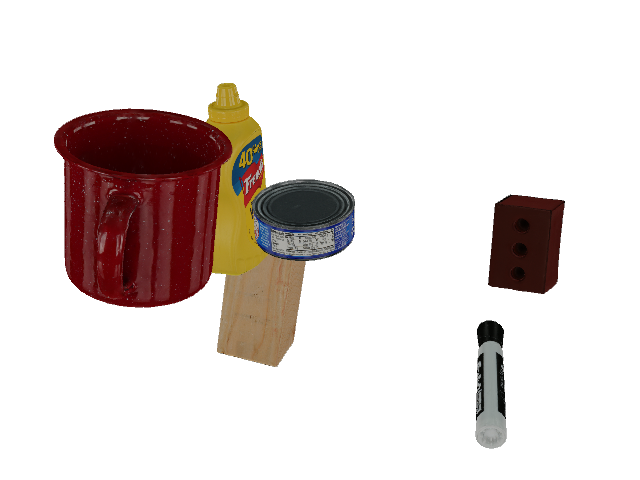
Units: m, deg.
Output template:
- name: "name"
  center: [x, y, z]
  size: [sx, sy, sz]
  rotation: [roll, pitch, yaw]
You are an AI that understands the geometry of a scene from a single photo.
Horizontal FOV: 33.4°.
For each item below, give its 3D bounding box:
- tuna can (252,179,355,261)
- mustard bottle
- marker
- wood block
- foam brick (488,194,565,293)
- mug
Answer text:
- name: "tuna can"
  center: [-0.014, -0.017, 0.893]
  size: [0.086, 0.034, 0.086]
  rotation: [-1, 30, 1]
- name: "mustard bottle"
  center: [-0.089, -0.067, 1.097]
  size: [0.058, 0.192, 0.096]
  rotation: [7, 27, 21]
- name: "marker"
  center: [0.112, 0.090, 0.702]
  size: [0.020, 0.020, 0.121]
  rotation: [0, 29, 9]
- name: "wood block"
  center: [-0.076, 0.052, 1.444]
  size: [0.090, 0.206, 0.090]
  rotation: [13, 21, 10]
- name: "foam brick"
  center: [0.183, 0.003, 0.949]
  size: [0.053, 0.078, 0.051]
  rotation: [8, 16, 24]
- name: "mug"
  center: [-0.097, -0.011, 0.568]
  size: [0.093, 0.081, 0.117]
  rotation: [7, 27, -1]
